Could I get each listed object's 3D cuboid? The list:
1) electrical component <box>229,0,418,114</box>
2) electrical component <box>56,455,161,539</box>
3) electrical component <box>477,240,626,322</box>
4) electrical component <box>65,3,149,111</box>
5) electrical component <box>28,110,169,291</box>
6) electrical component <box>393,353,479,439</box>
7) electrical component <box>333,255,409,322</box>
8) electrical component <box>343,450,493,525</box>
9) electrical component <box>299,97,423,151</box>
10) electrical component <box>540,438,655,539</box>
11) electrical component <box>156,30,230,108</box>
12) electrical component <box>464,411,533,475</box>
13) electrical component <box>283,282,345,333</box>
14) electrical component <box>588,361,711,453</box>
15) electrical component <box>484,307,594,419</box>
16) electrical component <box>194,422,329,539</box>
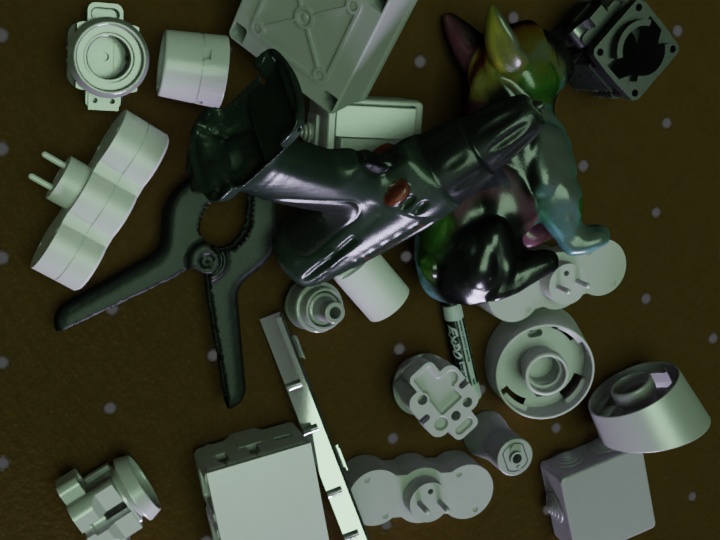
[{"bbox_3d":[-0.027,-0.191,0.793,0.109,0.056,0.108,39,127,11],"label":"electrical component"},{"bbox_3d":[-0.198,0.186,0.863,0.057,0.058,0.078,-32,110,-7],"label":"electrical component"},{"bbox_3d":[0.174,0.009,0.946,0.138,0.074,0.052,-16,107,-16],"label":"electrical component"},{"bbox_3d":[-0.187,-0.156,0.790,0.058,0.057,0.078,0,102,-20],"label":"electrical component"},{"bbox_3d":[-0.210,-0.060,0.805,0.074,0.052,0.138,31,90,-23],"label":"electrical component"},{"bbox_3d":[0.062,0.105,0.937,0.058,0.057,0.078,-41,112,-7],"label":"electrical component"},{"bbox_3d":[0.000,0.000,0.898,0.043,0.043,0.081,-43,112,-6],"label":"electrical component"},{"bbox_3d":[0.054,0.197,0.945,0.138,0.074,0.052,1,102,-20],"label":"electrical component"},{"bbox_3d":[-0.002,-0.108,0.864,0.096,0.061,0.061,0,102,-20],"label":"electrical component"},{"bbox_3d":[0.225,0.212,1.023,0.100,0.048,0.099,-19,108,-15],"label":"electrical component"},{"bbox_3d":[-0.127,-0.153,0.814,0.047,0.055,0.055,6,100,-17],"label":"electrical component"},{"bbox_3d":[0.126,0.158,0.967,0.044,0.065,0.044,-4,103,-19],"label":"electrical component"},{"bbox_3d":[-0.033,0.031,0.881,0.043,0.062,0.043,-4,98,-26],"label":"electrical component"},{"bbox_3d":[0.264,0.130,0.994,0.099,0.099,0.064,-32,104,-10],"label":"electrical component"},{"bbox_3d":[0.163,0.084,0.978,0.099,0.064,0.099,-1,105,-5],"label":"electrical component"},{"bbox_3d":[-0.079,0.215,0.908,0.089,0.062,0.150,-14,106,-16],"label":"electrical component"}]
